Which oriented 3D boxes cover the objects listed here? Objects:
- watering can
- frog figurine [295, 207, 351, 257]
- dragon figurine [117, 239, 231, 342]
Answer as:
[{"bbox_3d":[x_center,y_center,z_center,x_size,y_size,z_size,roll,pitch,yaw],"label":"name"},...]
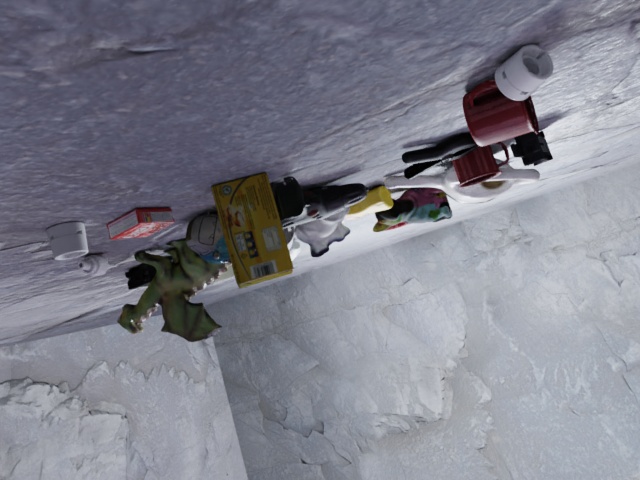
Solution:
[{"bbox_3d":[0.330,-0.141,1.223,0.347,0.104,0.224,-2,179,9],"label":"watering can"},{"bbox_3d":[0.004,-0.059,1.176,0.138,0.125,0.155,-18,136,-11],"label":"frog figurine"},{"bbox_3d":[-0.287,0.113,1.198,0.410,0.245,0.121,-15,166,3],"label":"dragon figurine"}]
